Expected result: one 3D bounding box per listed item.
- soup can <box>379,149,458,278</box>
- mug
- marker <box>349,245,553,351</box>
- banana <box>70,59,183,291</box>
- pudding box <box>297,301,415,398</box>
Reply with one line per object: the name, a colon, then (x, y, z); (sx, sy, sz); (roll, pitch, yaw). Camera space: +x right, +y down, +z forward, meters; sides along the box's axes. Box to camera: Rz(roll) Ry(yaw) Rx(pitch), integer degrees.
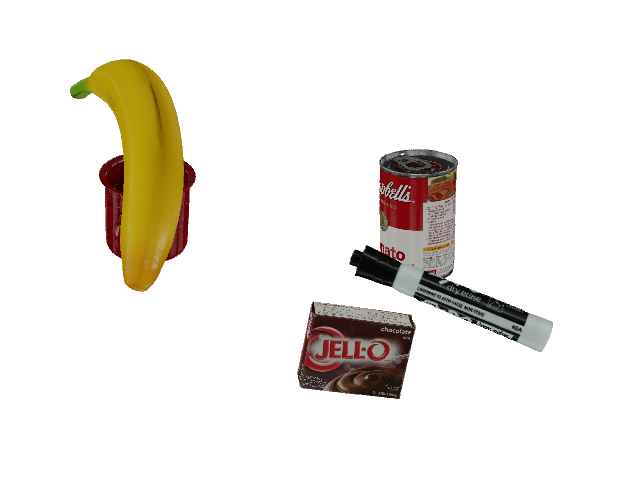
soup can: (0.086, -0.022, 0.939); (0.068, 0.102, 0.068); (-1, 23, 0)
mug: (-0.173, -0.025, 1.045); (0.093, 0.081, 0.117); (10, 32, 6)
marker: (0.074, 0.032, 0.614); (0.121, 0.020, 0.020); (22, 3, 6)
banana: (-0.114, -0.057, 0.670); (0.037, 0.070, 0.198); (15, 36, -35)
pudding box: (0.038, 0.118, 1.145); (0.113, 0.090, 0.039); (7, 24, -8)
